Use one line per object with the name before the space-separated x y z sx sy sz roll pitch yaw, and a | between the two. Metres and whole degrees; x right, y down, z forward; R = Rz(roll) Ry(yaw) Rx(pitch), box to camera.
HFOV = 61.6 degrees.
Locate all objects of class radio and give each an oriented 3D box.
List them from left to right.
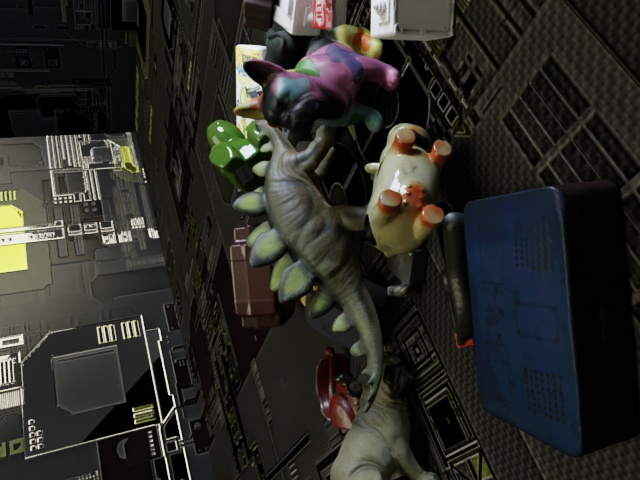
radio | 0.208 0.065 0.503 0.131 0.073 0.229 180 84 -67

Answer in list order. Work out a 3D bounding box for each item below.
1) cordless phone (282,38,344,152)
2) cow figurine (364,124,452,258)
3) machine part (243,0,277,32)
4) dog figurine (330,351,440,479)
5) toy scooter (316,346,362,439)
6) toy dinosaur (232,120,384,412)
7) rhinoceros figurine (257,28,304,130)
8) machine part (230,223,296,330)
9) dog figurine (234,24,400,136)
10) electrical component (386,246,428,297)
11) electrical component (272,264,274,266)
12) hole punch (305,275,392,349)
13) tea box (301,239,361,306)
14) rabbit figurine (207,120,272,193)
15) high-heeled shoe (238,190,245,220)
cordless phone | -0.021 -0.242 0.927 0.146 0.089 0.184 125 144 -57
cow figurine | 0.099 -0.065 0.634 0.127 0.085 0.195 115 172 -52
machine part | -0.099 -0.467 0.958 0.179 0.056 0.179 -169 89 -84
dog figurine | 0.065 0.271 0.770 0.121 0.172 0.190 -22 84 54
toy scooter | 0.038 0.261 0.935 0.184 0.075 0.135 -175 79 -70
toy dinosaur | -0.002 -0.002 0.766 0.472 0.198 0.105 59 178 24
rhinoceros figurine | -0.076 -0.285 0.977 0.112 0.073 0.190 -96 18 -53
machine part | -0.105 0.065 1.071 0.201 0.087 0.200 -20 -74 -78
dog figurine | -0.013 -0.217 0.726 0.192 0.219 0.108 66 148 30
electrical component | 0.113 0.027 0.730 0.078 0.045 0.102 45 137 51
electrical component | -0.044 0.002 0.888 0.115 0.058 0.134 -123 35 -44
hole punch | 0.037 0.116 0.819 0.142 0.092 0.115 22 122 20
tea box | 0.016 0.049 0.922 0.098 0.068 0.169 -141 47 -57
rabbit figurine | -0.142 -0.166 1.009 0.170 0.121 0.159 44 175 39
high-heeled shoe | -0.111 -0.135 1.182 0.249 0.086 0.145 -33 34 44
